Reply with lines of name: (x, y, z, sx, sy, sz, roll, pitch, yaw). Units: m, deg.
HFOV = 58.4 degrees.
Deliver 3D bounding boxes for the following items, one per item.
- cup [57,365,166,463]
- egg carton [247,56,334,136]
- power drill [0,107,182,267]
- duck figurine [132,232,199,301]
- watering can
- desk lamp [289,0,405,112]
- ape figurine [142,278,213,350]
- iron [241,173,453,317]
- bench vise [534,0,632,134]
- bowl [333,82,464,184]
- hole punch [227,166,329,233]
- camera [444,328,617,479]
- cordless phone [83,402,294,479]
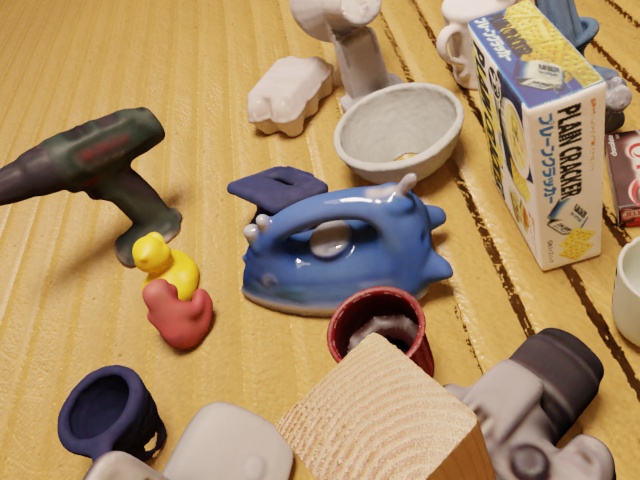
cup: (-0.196, 0.196, 0.574, 0.091, 0.095, 0.117, -27, 45, 0)
egg carton: (-0.047, -0.233, 0.912, 0.107, 0.070, 0.150, 12, 56, 32)
power drill: (-0.290, -0.064, 0.772, 0.230, 0.209, 0.075, -41, 46, -14)
duck figurine: (-0.205, 0.036, 0.730, 0.077, 0.086, 0.104, -21, 45, 6)
watering can: (0.220, -0.317, 0.776, 0.100, 0.195, 0.173, 10, 56, 32)
desk lamp: (0.053, -0.284, 0.810, 0.118, 0.214, 0.202, -29, 45, -2)
ape figurine: (-0.173, 0.079, 0.671, 0.077, 0.092, 0.076, -8, 48, 19)
iron: (0.006, 0.002, 0.623, 0.257, 0.142, 0.118, -11, 47, 15)
bench vise: (0.284, -0.232, 0.652, 0.121, 0.220, 0.206, -39, 46, -11)
bowl: (0.105, -0.125, 0.740, 0.167, 0.075, 0.167, -13, 46, 14)
hole punch: (-0.050, -0.058, 0.740, 0.108, 0.091, 0.101, 25, 64, 39)
camera: (0.174, 0.139, 0.451, 0.137, 0.101, 0.142, -42, 46, -15)
cordless phone: (-0.105, 0.193, 0.470, 0.094, 0.185, 0.148, 2, 51, 26)
